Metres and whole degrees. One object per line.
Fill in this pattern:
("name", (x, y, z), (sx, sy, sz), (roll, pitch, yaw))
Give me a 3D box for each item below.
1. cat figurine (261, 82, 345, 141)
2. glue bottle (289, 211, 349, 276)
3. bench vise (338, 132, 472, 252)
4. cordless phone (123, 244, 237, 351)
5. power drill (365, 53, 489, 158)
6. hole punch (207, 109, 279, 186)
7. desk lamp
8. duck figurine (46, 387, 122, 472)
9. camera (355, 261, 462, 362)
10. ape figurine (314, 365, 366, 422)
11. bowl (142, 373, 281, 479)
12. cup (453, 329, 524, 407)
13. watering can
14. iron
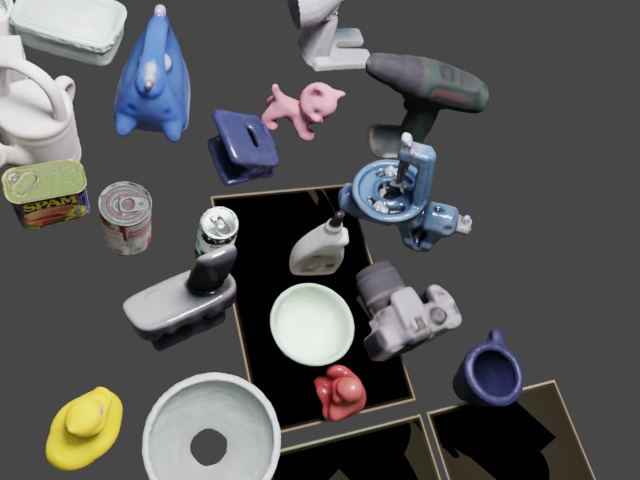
("cat figurine", (-0.027, -0.234, 0.978), (0.128, 0.117, 0.067), (13, 61, -10))
("glue bottle", (0.008, 0.003, 0.835), (0.078, 0.173, 0.037), (1, 63, -16))
("bench vise", (0.150, -0.082, 0.894), (0.208, 0.219, 0.121), (7, 62, -13))
("cordless phone", (-0.177, 0.061, 0.742), (0.148, 0.185, 0.094), (-28, 74, -27))
("power drill", (0.157, -0.226, 0.977), (0.230, 0.208, 0.075), (0, 64, -16))
("hole punch", (-0.121, -0.157, 0.925), (0.101, 0.091, 0.108), (-17, 70, -23))
("desk lamp", (0.019, -0.415, 1.029), (0.204, 0.213, 0.118), (-10, 67, -21))
("duck figurine", (-0.284, 0.222, 0.686), (0.077, 0.086, 0.105), (33, 59, 2))
("camera", (0.124, 0.094, 0.866), (0.143, 0.100, 0.136), (-17, 70, -24))
("ape figurine", (0.032, 0.209, 0.784), (0.076, 0.092, 0.078), (26, 59, -2))
("bowl", (-0.136, 0.257, 0.719), (0.168, 0.074, 0.167), (7, 62, -13))
("cup", (0.240, 0.196, 0.852), (0.092, 0.095, 0.118), (19, 60, -6))
("watering can", (-0.394, -0.167, 0.788), (0.101, 0.194, 0.173), (6, 62, -13))
("iron", (-0.265, -0.290, 0.921), (0.119, 0.141, 0.258), (4, 63, -15))
